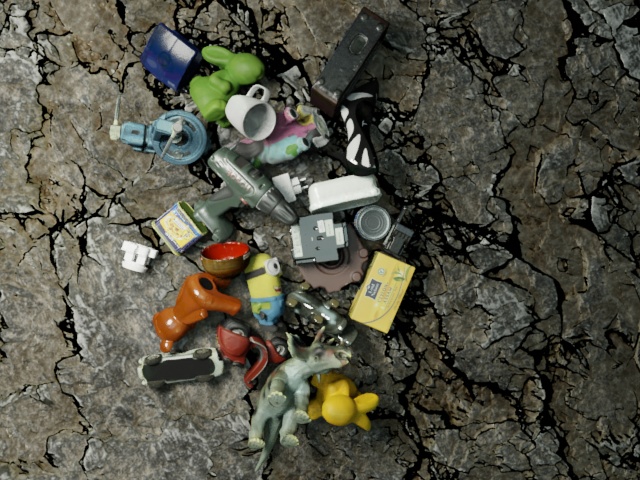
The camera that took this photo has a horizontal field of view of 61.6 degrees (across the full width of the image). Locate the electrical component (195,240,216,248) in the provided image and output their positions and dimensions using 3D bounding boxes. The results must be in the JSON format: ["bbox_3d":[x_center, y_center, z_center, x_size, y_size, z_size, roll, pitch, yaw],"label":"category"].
[{"bbox_3d":[-0.252,0.034,1.271,0.094,0.021,0.063,15,92,-5],"label":"electrical component"}]

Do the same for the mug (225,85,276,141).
[{"bbox_3d":[-0.150,-0.275,1.131,0.081,0.107,0.109,6,111,-44],"label":"mug"}]

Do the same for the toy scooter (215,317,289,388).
[{"bbox_3d":[-0.171,0.268,1.253,0.184,0.075,0.135,28,89,-18],"label":"toy scooter"}]

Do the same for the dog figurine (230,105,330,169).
[{"bbox_3d":[-0.107,-0.216,1.235,0.219,0.191,0.108,-22,92,32],"label":"dog figurine"}]

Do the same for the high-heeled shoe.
[{"bbox_3d":[0.113,-0.255,1.205,0.145,0.086,0.248,21,77,35],"label":"high-heeled shoe"}]

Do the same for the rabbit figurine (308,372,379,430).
[{"bbox_3d":[0.046,0.380,1.224,0.162,0.173,0.122,20,87,1],"label":"rabbit figurine"}]

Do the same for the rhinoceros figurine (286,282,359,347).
[{"bbox_3d":[0.002,0.180,1.248,0.190,0.112,0.073,33,60,9],"label":"rhinoceros figurine"}]

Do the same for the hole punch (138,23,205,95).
[{"bbox_3d":[-0.338,-0.413,1.221,0.142,0.092,0.115,37,94,-7],"label":"hole punch"}]

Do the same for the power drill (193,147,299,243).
[{"bbox_3d":[-0.179,-0.075,1.187,0.232,0.207,0.086,48,45,-5],"label":"power drill"}]

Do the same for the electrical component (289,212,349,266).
[{"bbox_3d":[-0.002,-0.004,1.212,0.134,0.058,0.114,-6,92,-1],"label":"electrical component"}]

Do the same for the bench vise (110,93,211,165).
[{"bbox_3d":[-0.341,-0.231,1.160,0.223,0.241,0.128,18,87,-19],"label":"bench vise"}]

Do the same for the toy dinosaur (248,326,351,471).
[{"bbox_3d":[-0.081,0.351,1.225,0.131,0.192,0.404,26,127,-10],"label":"toy dinosaur"}]

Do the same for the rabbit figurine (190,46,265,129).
[{"bbox_3d":[-0.202,-0.360,1.216,0.170,0.121,0.159,-35,71,14],"label":"rabbit figurine"}]

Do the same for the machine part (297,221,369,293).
[{"bbox_3d":[0.026,0.038,1.269,0.179,0.056,0.179,0,91,-1],"label":"machine part"}]

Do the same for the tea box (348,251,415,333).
[{"bbox_3d":[0.145,0.121,1.271,0.098,0.068,0.169,22,92,-4],"label":"tea box"}]

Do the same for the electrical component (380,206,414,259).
[{"bbox_3d":[0.189,-0.017,1.266,0.048,0.075,0.119,28,88,-3],"label":"electrical component"}]

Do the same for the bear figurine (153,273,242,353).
[{"bbox_3d":[-0.292,0.168,1.240,0.132,0.120,0.195,13,125,-43],"label":"bear figurine"}]

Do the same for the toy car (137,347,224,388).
[{"bbox_3d":[-0.326,0.298,1.262,0.202,0.056,0.073,-6,99,-1],"label":"toy car"}]

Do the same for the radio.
[{"bbox_3d":[0.066,-0.399,1.216,0.073,0.131,0.229,32,90,-2],"label":"radio"}]

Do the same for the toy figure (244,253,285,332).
[{"bbox_3d":[-0.128,0.121,1.252,0.089,0.082,0.180,-4,94,-4],"label":"toy figure"}]
